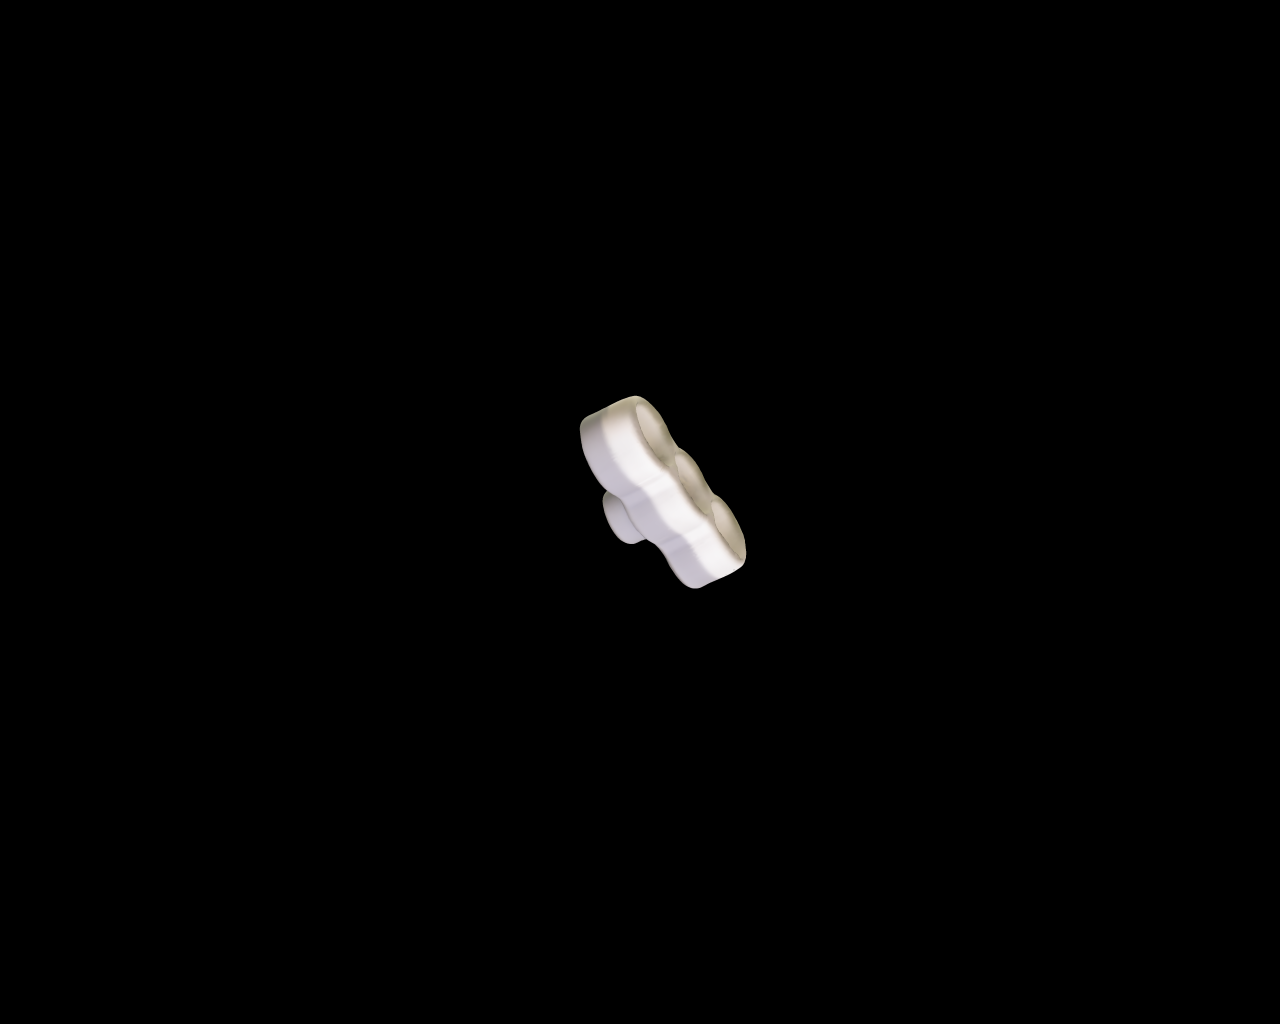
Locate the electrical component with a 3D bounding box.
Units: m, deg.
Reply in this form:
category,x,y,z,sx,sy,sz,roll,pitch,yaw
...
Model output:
category,x,y,z,sx,sy,sz,roll,pitch,yaw
electrical component,0.001,-0.003,0.650,0.073,0.052,0.138,-25,-54,20
